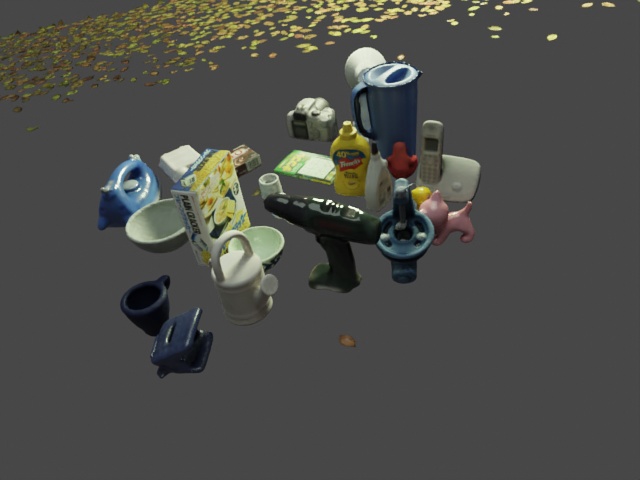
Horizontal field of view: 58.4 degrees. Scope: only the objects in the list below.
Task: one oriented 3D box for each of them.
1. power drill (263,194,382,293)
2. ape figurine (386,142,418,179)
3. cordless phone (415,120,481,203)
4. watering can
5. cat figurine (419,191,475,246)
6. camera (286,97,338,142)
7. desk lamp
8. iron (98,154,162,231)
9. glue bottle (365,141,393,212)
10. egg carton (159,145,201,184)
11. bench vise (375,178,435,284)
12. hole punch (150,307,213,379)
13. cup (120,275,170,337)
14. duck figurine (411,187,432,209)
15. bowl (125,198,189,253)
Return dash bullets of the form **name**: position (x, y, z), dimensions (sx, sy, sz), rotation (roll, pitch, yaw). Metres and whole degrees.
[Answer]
- **power drill**: position (0.010, 0.004, 1.132), dimensions (0.229, 0.209, 0.076), rotation (5, 42, 17)
- **ape figurine**: position (0.202, -0.204, 1.429), dimensions (0.077, 0.092, 0.076), rotation (12, 45, 24)
- **cordless phone**: position (0.293, -0.180, 1.310), dimensions (0.147, 0.185, 0.094), rotation (10, 44, 23)
- **watering can**: position (-0.151, 0.067, 1.102), dimensions (0.172, 0.194, 0.101), rotation (5, 42, 18)
- **cat figurine**: position (0.263, -0.051, 1.216), dimensions (0.127, 0.118, 0.067), rotation (-8, 40, 2)
- **camera**: position (-0.010, -0.361, 1.650), dimensions (0.142, 0.101, 0.137), rotation (11, 44, 23)
- **desk lamp**: position (0.135, -0.400, 1.578), dimensions (0.118, 0.214, 0.203), rotation (-6, 40, 4)
- **iron**: position (-0.482, -0.139, 1.452), dimensions (0.118, 0.142, 0.258), rotation (-1, 41, 10)
- **glue bottle**: position (0.132, -0.152, 1.319), dimensions (0.037, 0.173, 0.078), rotation (22, 49, 32)
- **egg carton**: position (-0.367, -0.196, 1.553), dimensions (0.107, 0.069, 0.149), rotation (-30, 44, -22)
- **bench vise**: position (0.157, -0.049, 1.156), dimensions (0.121, 0.220, 0.207), rotation (-13, 40, -3)
- **hole punch**: position (-0.262, 0.188, 1.062), dimensions (0.101, 0.091, 0.108), rotation (-4, 40, 7)
- **cup**: position (-0.328, 0.135, 1.135), dimensions (0.091, 0.095, 0.118), rotation (12, 45, 24)
- **duck figurine**: position (0.222, -0.080, 1.283), dimensions (0.104, 0.086, 0.077), rotation (-3, 40, 9)
- **bowl**: position (-0.362, -0.021, 1.341), dimensions (0.167, 0.075, 0.167), rotation (-6, 40, 5)
